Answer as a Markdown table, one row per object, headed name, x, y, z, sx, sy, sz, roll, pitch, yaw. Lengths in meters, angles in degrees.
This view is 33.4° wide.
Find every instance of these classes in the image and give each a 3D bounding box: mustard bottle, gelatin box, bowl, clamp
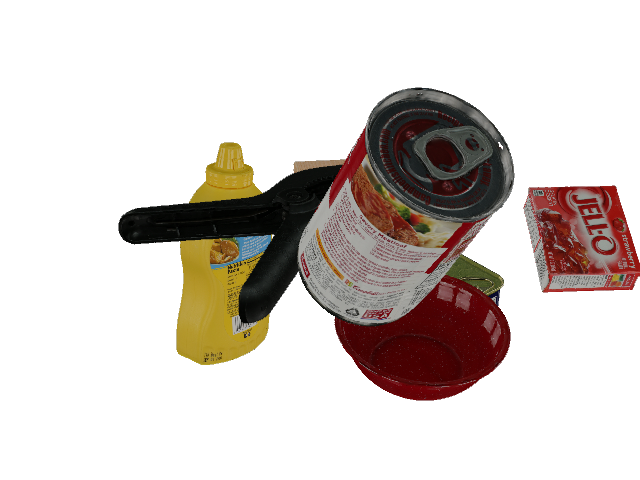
| name | x | y | z | sx | sy | sz | roll | pitch | yaw |
| --- | --- | --- | --- | --- | --- | --- | --- | --- | --- |
| mustard bottle | -0.082 | 0.008 | 0.940 | 0.058 | 0.192 | 0.096 | 20 | 26 | 35 |
| gelatin box | 0.206 | -0.003 | 0.845 | 0.073 | 0.089 | 0.030 | -1 | -37 | -4 |
| bowl | 0.092 | 0.097 | 0.993 | 0.162 | 0.055 | 0.162 | 2 | 37 | -2 |
| clamp | -0.027 | -0.017 | 0.757 | 0.209 | 0.036 | 0.165 | -28 | 37 | -37 |

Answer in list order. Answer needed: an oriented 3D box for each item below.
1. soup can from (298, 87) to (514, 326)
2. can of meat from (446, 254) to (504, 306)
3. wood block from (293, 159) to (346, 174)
| name | x | y | z | sx | sy | sz | roll | pitch | yaw |
| --- | --- | --- | --- | --- | --- | --- | --- | --- | --- |
| soup can | 0.035 | -0.012 | 0.488 | 0.068 | 0.068 | 0.102 | 0 | -31 | -21 |
| can of meat | 0.163 | 0.071 | 1.259 | 0.057 | 0.084 | 0.102 | -23 | 38 | -34 |
| wood block | 0.018 | -0.027 | 1.418 | 0.090 | 0.090 | 0.206 | -2 | 27 | -6 |
